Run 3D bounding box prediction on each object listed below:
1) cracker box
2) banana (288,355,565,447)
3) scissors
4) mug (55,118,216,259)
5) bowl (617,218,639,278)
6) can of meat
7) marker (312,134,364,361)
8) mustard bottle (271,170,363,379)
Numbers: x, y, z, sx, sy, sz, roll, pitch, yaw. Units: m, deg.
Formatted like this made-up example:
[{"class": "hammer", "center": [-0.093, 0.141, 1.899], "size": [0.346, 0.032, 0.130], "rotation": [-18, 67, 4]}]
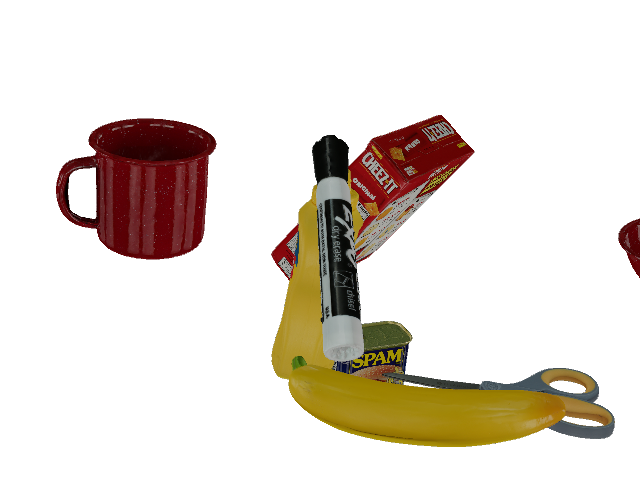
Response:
[{"class": "cracker box", "center": [0.058, -0.044, 1.252], "size": [0.214, 0.072, 0.163], "rotation": [-47, -13, 36]}, {"class": "banana", "center": [0.056, 0.105, 0.698], "size": [0.198, 0.037, 0.069], "rotation": [8, 33, 24]}, {"class": "scissors", "center": [0.164, 0.127, 0.953], "size": [0.202, 0.016, 0.096], "rotation": [17, 29, 16]}, {"class": "mug", "center": [-0.137, -0.037, 0.795], "size": [0.117, 0.081, 0.093], "rotation": [-6, 28, -23]}, {"class": "bowl", "center": [0.402, 0.024, 1.150], "size": [0.162, 0.055, 0.162], "rotation": [-2, 24, 1]}, {"class": "can of meat", "center": [0.060, 0.155, 1.351], "size": [0.102, 0.084, 0.057], "rotation": [-6, 27, -22]}, {"class": "marker", "center": [0.008, 0.000, 0.518], "size": [0.020, 0.121, 0.020], "rotation": [-3, -31, -2]}, {"class": "mustard bottle", "center": [0.000, 0.026, 0.955], "size": [0.058, 0.192, 0.096], "rotation": [14, 21, 7]}]
